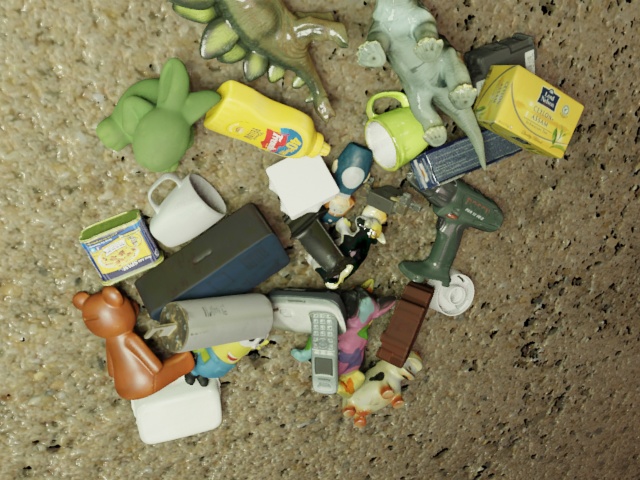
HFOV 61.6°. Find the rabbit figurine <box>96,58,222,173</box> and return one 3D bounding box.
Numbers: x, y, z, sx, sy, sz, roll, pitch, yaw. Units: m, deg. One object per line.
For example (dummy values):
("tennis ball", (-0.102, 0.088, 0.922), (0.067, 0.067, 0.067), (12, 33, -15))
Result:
("rabbit figurine", (-0.203, -0.150, 0.718), (0.159, 0.170, 0.121), (-47, 124, 8))

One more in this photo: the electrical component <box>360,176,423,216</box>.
("electrical component", (0.120, -0.076, 0.937), (0.078, 0.102, 0.045), (-19, 130, -41))

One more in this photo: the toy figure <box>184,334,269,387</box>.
("toy figure", (-0.173, 0.187, 0.970), (0.180, 0.089, 0.082), (-40, 167, 13))

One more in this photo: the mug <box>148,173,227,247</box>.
("mug", (-0.218, -0.045, 0.826), (0.107, 0.081, 0.109), (-41, 128, 13))

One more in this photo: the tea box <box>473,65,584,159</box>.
("tea box", (0.342, -0.209, 0.886), (0.169, 0.068, 0.098), (16, 99, -28))

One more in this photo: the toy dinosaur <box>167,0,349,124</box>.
("toy dinosaur", (-0.104, -0.345, 0.694), (0.198, 0.105, 0.470), (-31, 119, 1))

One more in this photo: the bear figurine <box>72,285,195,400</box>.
("bear figurine", (-0.315, 0.159, 0.895), (0.120, 0.132, 0.195), (-18, 95, 28))

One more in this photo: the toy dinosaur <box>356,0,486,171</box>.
("toy dinosaur", (0.151, -0.278, 0.799), (0.131, 0.192, 0.404), (-15, 143, 26))

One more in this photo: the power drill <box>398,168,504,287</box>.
("power drill", (0.224, -0.020, 1.022), (0.232, 0.086, 0.207), (13, 105, -26))

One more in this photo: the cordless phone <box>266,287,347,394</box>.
("cordless phone", (-0.025, 0.177, 0.956), (0.147, 0.088, 0.184), (1, 93, 18))

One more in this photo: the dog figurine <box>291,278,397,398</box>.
("dog figurine", (0.065, 0.185, 1.048), (0.219, 0.109, 0.191), (-49, 132, 1))

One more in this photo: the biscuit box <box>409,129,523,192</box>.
("biscuit box", (0.258, -0.147, 0.938), (0.203, 0.059, 0.062), (-22, 91, -21))

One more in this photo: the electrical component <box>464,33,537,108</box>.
("electrical component", (0.301, -0.275, 0.918), (0.134, 0.058, 0.114), (-22, 121, -9))

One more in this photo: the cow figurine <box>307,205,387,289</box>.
("cow figurine", (0.059, 0.009, 0.954), (0.167, 0.098, 0.068), (-46, 117, 7))

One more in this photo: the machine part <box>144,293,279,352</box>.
("machine part", (-0.157, 0.126, 0.839), (0.243, 0.079, 0.079), (1, 119, -48))

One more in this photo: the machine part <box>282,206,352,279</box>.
("machine part", (-0.002, -0.003, 0.907), (0.084, 0.139, 0.039), (-36, 170, 20))

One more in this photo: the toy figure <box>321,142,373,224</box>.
("toy figure", (0.039, -0.090, 0.918), (0.064, 0.058, 0.154), (28, 111, 9))

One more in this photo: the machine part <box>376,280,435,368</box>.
("machine part", (0.169, 0.160, 1.047), (0.056, 0.179, 0.179), (23, 114, 16))

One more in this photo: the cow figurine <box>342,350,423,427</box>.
("cow figurine", (0.132, 0.294, 1.140), (0.195, 0.127, 0.085), (-35, 125, 17))

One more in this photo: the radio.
("radio", (-0.166, 0.050, 0.874), (0.230, 0.073, 0.131), (-34, 154, 0))
